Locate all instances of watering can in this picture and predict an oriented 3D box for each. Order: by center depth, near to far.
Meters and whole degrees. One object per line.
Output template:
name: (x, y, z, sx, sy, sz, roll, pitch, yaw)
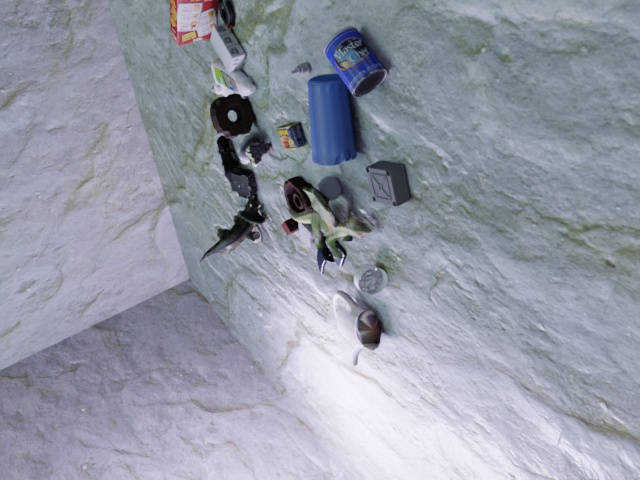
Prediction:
watering can: (0.143, 0.349, 1.917, 0.225, 0.105, 0.343, 13, 125, 58)

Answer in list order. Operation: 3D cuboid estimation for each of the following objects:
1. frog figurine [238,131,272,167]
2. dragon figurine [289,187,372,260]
frog figurine: (-0.276, -0.369, 2.053, 0.161, 0.122, 0.136, 39, 113, 57)
dragon figurine: (0.005, -0.086, 1.703, 0.414, 0.124, 0.237, 30, 148, 35)
